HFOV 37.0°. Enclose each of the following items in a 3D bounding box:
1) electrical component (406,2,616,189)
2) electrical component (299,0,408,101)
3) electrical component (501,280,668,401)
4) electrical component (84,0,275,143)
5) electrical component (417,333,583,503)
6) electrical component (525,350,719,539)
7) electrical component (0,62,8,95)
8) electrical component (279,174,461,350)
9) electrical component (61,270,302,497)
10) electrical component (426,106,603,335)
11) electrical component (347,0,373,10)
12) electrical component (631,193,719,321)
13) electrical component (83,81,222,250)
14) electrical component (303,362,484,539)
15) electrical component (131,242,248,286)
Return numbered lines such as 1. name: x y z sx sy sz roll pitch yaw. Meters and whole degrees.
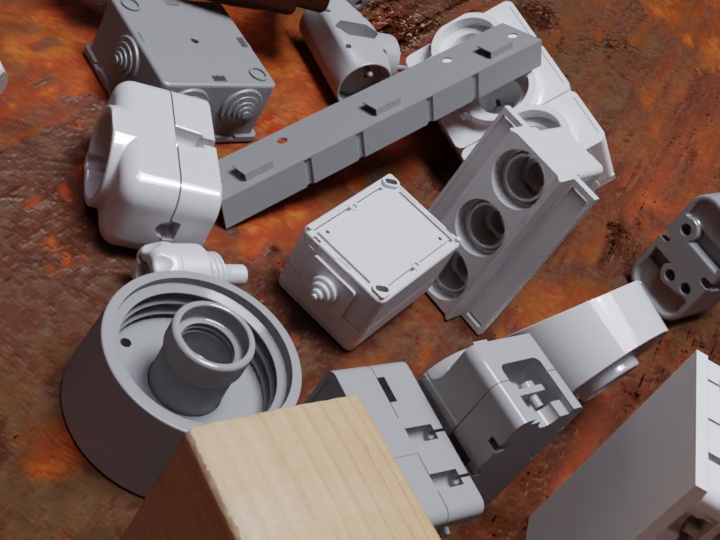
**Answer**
1. electrical component: 0.106 -0.114 0.779 0.150 0.089 0.061 64 6 33
2. electrical component: 0.003 -0.161 0.805 0.079 0.043 0.077 0 49 -36
3. electrical component: 0.130 0.042 0.643 0.099 0.099 0.064 -17 67 -45
4. electrical component: -0.113 -0.128 0.682 0.100 0.048 0.099 -8 54 -41
5. electrical component: 0.060 0.077 0.555 0.050 0.089 0.055 -7 53 -40
6. electrical component: 0.140 0.126 0.513 0.062 0.150 0.089 29 38 -4
7. electrical component: -0.223 -0.119 0.601 0.040 0.040 0.046 -13 63 -44
8. electrical component: 0.000 0.000 0.623 0.062 0.061 0.096 44 47 12
9. electrical component: -0.079 0.048 0.509 0.108 0.060 0.108 20 40 -18
10. electrical component: 0.090 -0.031 0.667 0.063 0.121 0.078 -17 60 -48
11. electrical component: -0.018 -0.249 0.886 0.081 0.042 0.063 -11 60 -42
12. electrical component: 0.254 -0.011 0.786 0.059 0.095 0.053 -9 55 -42
13. electrical component: -0.117 -0.057 0.599 0.059 0.053 0.095 11 44 -27
14. electrical component: 0.009 0.096 0.530 0.056 0.050 0.089 -3 52 -38
15. electrical component: -0.088 0.003 0.573 0.061 0.035 0.035 0 49 -40
